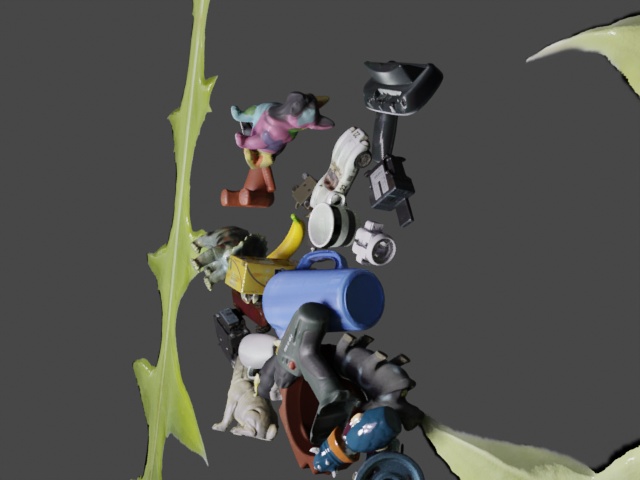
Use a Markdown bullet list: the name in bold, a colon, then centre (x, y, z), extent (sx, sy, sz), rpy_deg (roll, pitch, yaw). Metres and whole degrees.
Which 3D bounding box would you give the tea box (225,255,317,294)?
- **tea box**: centre (-0.105, 0.077, 1.152), extent (0.098, 0.169, 0.068), rpy_deg (18, 99, 59)

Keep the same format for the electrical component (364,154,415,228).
- **electrical component**: centre (0.124, -0.081, 0.935), extent (0.075, 0.048, 0.119), rpy_deg (-37, 53, 49)

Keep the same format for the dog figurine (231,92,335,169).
- **dog figurine**: centre (-0.075, -0.248, 1.194), extent (0.191, 0.219, 0.108), rpy_deg (65, -164, -64)

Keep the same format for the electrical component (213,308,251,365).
- **electrical component**: centre (-0.222, 0.241, 1.367), extent (0.115, 0.058, 0.134), rpy_deg (36, 137, 47)

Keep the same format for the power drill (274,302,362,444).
- **power drill**: centre (-0.013, 0.237, 0.915), extent (0.207, 0.086, 0.231), rpy_deg (-116, 35, -50)

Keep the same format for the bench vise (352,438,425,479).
- **bench vise**: centre (0.096, 0.417, 0.807), extent (0.223, 0.129, 0.240), rpy_deg (-68, 12, -9)

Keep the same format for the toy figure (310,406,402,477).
- **toy figure**: centre (0.053, 0.306, 0.818), extent (0.154, 0.057, 0.064), rpy_deg (-37, 66, 23)

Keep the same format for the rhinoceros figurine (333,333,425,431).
- **rhinoceros figurine**: centre (0.092, 0.231, 0.884), extent (0.191, 0.073, 0.112), rpy_deg (33, 100, 41)

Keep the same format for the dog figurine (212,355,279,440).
- **dog figurine**: centre (-0.149, 0.360, 1.256), extent (0.173, 0.121, 0.190), rpy_deg (2, 66, 25)

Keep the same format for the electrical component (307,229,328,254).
- **electrical component**: centre (-0.002, -0.003, 1.142), extent (0.063, 0.021, 0.094), rpy_deg (11, 94, 57)

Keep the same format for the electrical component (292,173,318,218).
- **electrical component**: centre (-0.026, -0.095, 1.178), extent (0.078, 0.045, 0.102), rpy_deg (-49, 41, 1)

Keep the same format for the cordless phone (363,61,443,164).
- **cordless phone**: centre (0.132, -0.214, 0.934), extent (0.147, 0.089, 0.184), rpy_deg (32, 123, 54)

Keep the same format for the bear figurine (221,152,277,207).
- **bear figurine**: centre (-0.163, -0.178, 1.331), extent (0.120, 0.132, 0.195), rpy_deg (7, 96, 45)

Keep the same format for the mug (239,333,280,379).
- **mug**: centre (-0.129, 0.263, 1.231), extent (0.107, 0.080, 0.109), rpy_deg (-18, 43, 44)

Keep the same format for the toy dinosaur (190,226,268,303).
- **toy dinosaur**: centre (-0.234, 0.024, 1.407), extent (0.131, 0.192, 0.405), rpy_deg (67, 174, -26)

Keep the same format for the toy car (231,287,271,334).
- **toy car**: centre (-0.172, 0.165, 1.351), extent (0.202, 0.053, 0.089), rpy_deg (19, 121, 58)

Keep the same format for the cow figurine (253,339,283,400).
- **cow figurine**: centre (-0.086, 0.270, 1.157), extent (0.068, 0.098, 0.167), rpy_deg (54, 129, 55)

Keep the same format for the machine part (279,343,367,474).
- **machine part**: centre (0.011, 0.311, 1.009), extent (0.201, 0.087, 0.201), rpy_deg (59, 133, 45)

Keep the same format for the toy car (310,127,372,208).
- **toy car**: centre (0.040, -0.128, 1.064), extent (0.201, 0.056, 0.074), rpy_deg (-63, 38, 30)
